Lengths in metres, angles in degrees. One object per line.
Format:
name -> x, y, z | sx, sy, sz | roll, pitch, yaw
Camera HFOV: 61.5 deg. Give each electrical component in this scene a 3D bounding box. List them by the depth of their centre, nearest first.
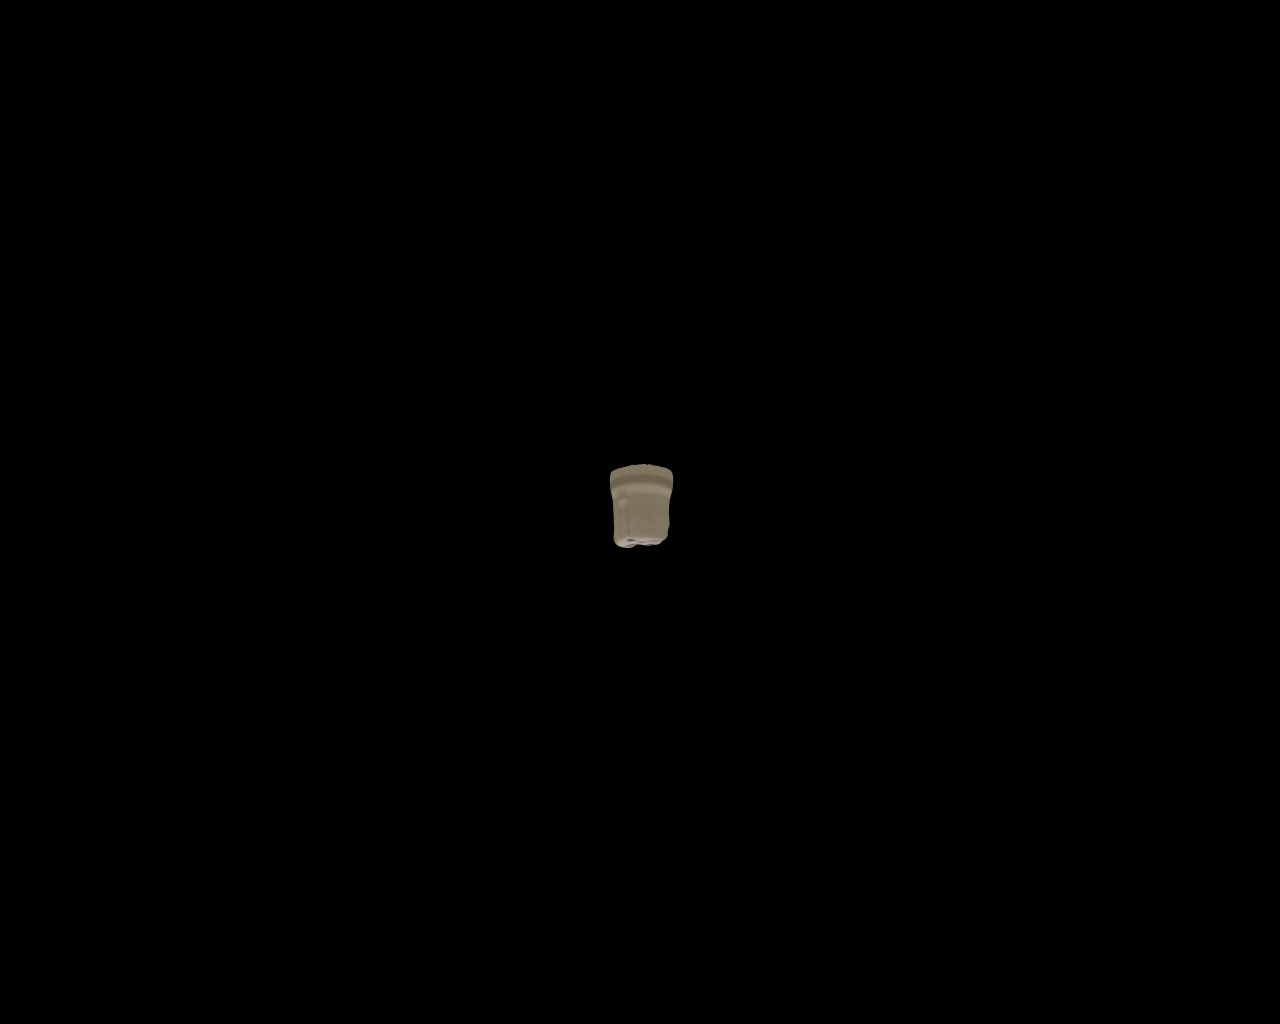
electrical component -> 0.001, -0.003, 0.650 | 0.040, 0.046, 0.040 | 0, -16, 0
